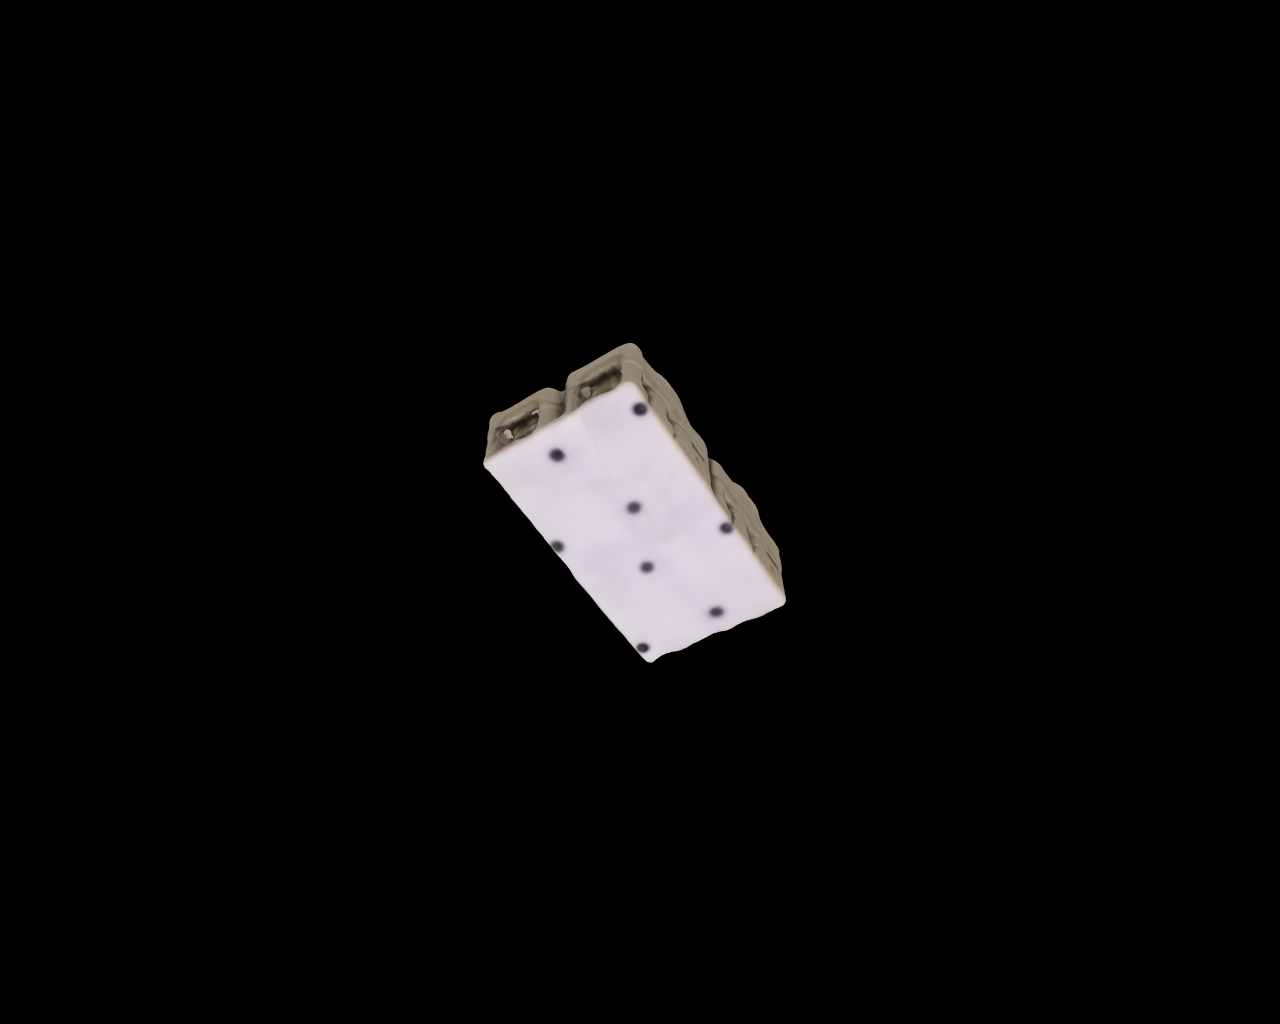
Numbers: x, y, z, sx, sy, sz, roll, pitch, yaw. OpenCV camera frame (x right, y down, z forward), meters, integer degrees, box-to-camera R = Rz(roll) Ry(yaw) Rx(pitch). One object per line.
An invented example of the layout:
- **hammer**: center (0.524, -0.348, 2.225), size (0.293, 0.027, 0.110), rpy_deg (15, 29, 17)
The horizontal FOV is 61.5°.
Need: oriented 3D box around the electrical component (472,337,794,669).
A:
- **electrical component**: center (0.001, -0.003, 0.650), size (0.105, 0.186, 0.060), rpy_deg (-27, 32, 18)
